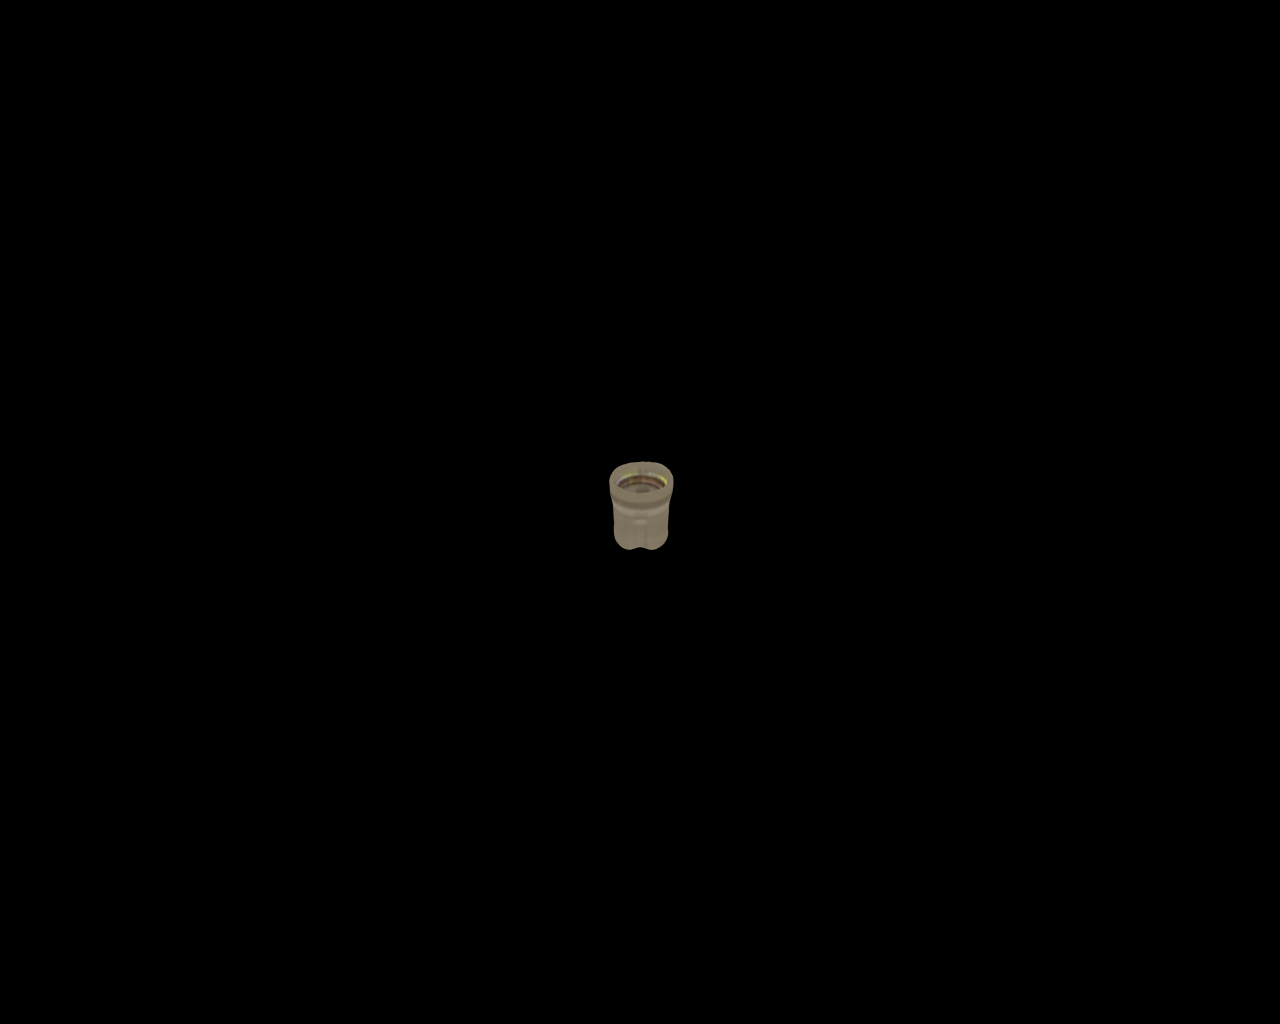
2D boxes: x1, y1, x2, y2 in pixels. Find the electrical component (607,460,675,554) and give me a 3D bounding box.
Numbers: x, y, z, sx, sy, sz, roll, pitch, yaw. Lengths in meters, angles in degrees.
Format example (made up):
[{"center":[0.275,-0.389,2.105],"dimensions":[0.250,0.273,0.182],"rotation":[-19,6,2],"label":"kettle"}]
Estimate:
[{"center":[0.001,-0.003,0.650],"dimensions":[0.040,0.046,0.040],"rotation":[0,32,0],"label":"electrical component"}]
